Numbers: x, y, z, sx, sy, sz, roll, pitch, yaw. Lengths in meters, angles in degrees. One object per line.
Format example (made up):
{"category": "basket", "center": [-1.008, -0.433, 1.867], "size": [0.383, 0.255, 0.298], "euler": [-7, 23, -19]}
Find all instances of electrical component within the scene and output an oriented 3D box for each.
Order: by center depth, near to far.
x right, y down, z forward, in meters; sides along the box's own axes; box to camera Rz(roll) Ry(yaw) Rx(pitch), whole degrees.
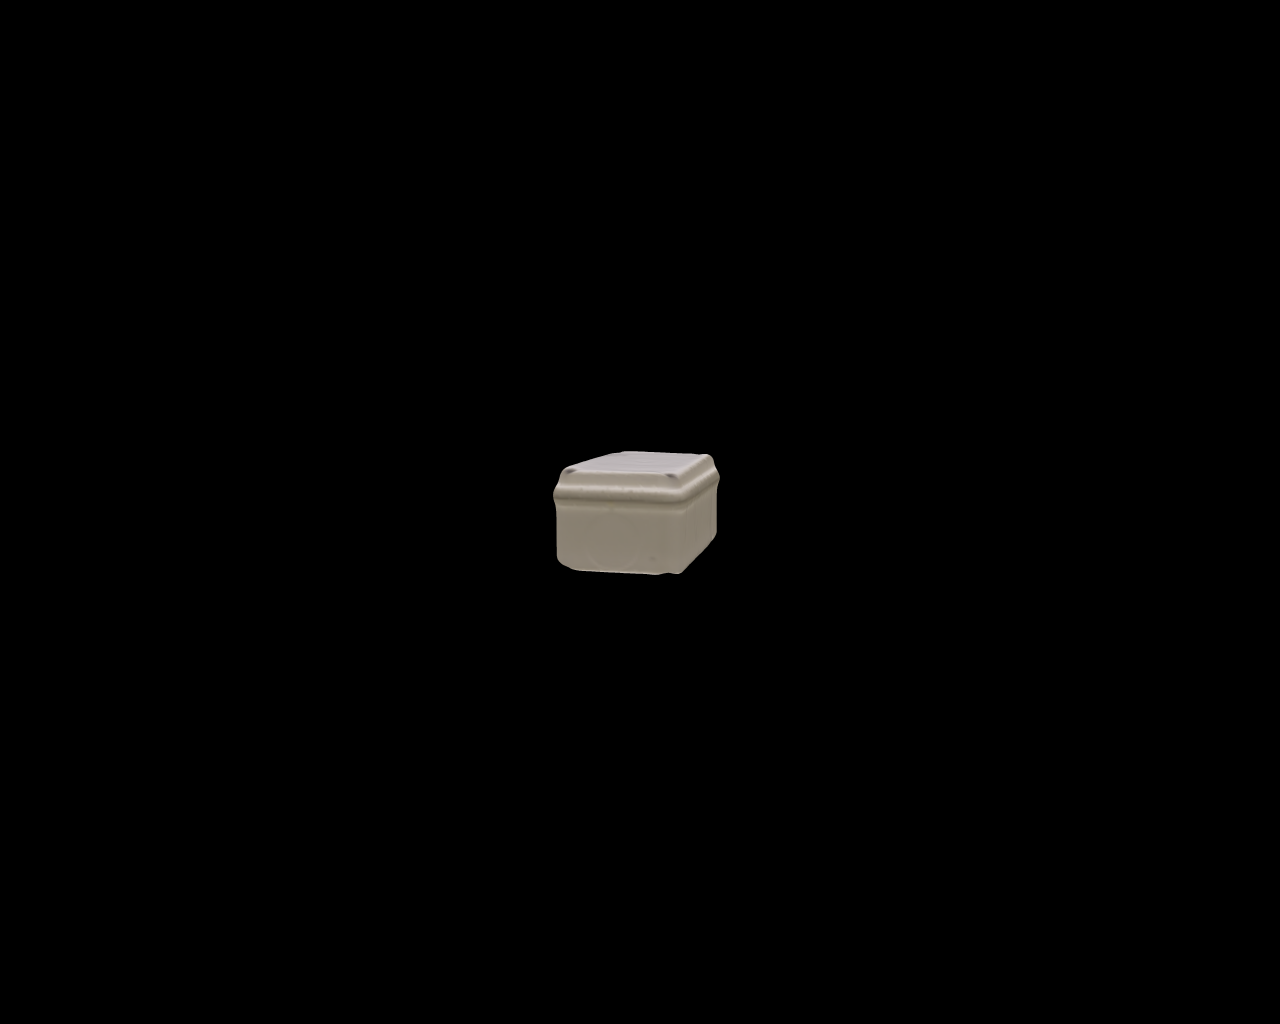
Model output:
{"category": "electrical component", "center": [0.001, -0.003, 0.650], "size": [0.078, 0.057, 0.113], "euler": [3, 10, 15]}
